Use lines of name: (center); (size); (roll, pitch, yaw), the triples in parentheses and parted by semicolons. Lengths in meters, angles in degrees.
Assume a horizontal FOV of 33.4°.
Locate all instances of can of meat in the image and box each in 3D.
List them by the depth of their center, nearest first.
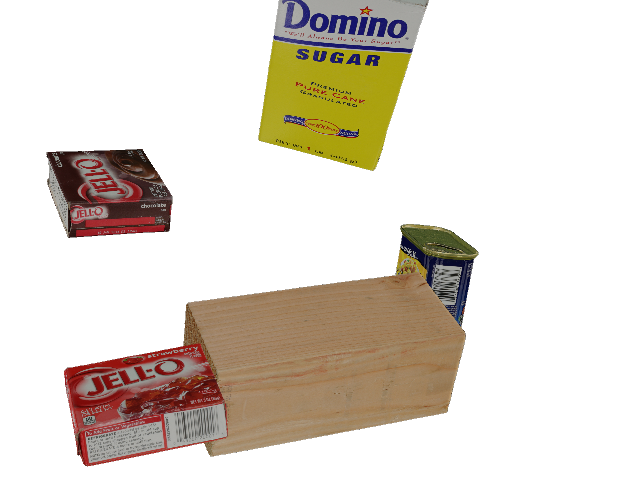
can of meat: (0.111, 0.038, 1.066); (0.057, 0.084, 0.102); (4, 15, -16)

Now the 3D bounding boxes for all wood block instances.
wood block: (-0.001, 0.097, 0.866); (0.205, 0.090, 0.091); (-7, 35, -21)

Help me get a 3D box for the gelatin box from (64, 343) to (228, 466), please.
gelatin box: (-0.108, 0.098, 0.651); (0.089, 0.030, 0.073); (-9, 25, -15)

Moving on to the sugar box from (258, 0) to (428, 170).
sugar box: (0.013, -0.123, 0.725); (0.093, 0.048, 0.176); (14, -30, 1)

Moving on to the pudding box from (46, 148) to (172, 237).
pudding box: (-0.189, -0.044, 0.943); (0.089, 0.039, 0.114); (-3, 26, -23)
